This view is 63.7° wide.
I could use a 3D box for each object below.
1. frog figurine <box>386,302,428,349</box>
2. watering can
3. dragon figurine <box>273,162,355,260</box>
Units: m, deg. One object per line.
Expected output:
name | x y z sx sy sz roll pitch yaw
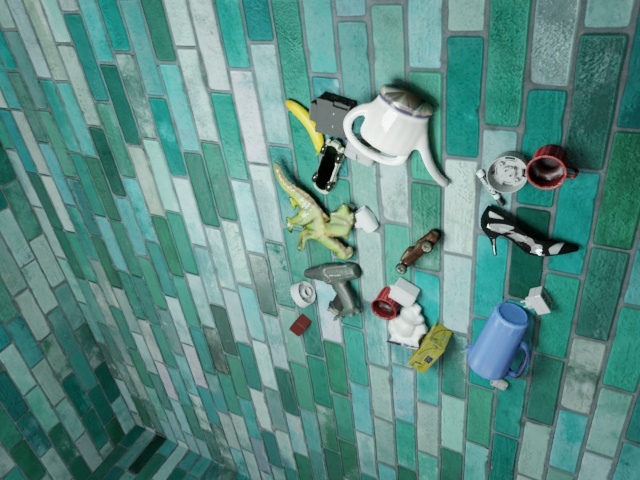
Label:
frog figurine | 0.308 0.288 1.800 0.138 0.122 0.159 12 92 36
watering can | 0.237 -0.288 1.408 0.347 0.106 0.219 25 131 -2
dragon figurine | 0.005 -0.086 1.701 0.242 0.125 0.402 -4 125 29
